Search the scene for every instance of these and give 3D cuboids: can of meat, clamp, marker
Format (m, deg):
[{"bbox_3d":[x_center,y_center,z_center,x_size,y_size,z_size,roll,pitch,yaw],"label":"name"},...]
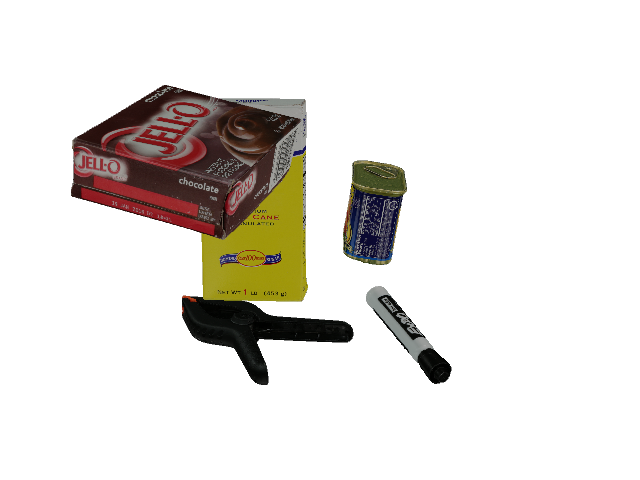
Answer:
[{"bbox_3d":[0.055,-0.030,1.136,0.057,0.084,0.102,8,20,-1],"label":"can of meat"},{"bbox_3d":[-0.089,0.107,1.239,0.210,0.036,0.164,14,22,29],"label":"clamp"},{"bbox_3d":[0.067,0.072,0.821,0.020,0.020,0.121,0,27,-24],"label":"marker"}]

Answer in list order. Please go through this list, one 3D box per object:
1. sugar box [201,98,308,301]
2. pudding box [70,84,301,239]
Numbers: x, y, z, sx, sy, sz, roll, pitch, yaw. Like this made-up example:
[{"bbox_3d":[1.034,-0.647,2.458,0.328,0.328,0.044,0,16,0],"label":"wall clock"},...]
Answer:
[{"bbox_3d":[-0.059,-0.036,0.942,0.093,0.176,0.048,0,15,4],"label":"sugar box"},{"bbox_3d":[-0.071,-0.047,0.589,0.090,0.039,0.113,16,25,12],"label":"pudding box"}]
